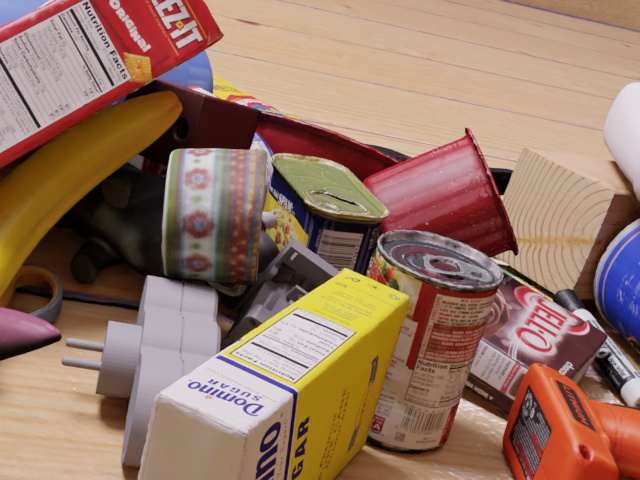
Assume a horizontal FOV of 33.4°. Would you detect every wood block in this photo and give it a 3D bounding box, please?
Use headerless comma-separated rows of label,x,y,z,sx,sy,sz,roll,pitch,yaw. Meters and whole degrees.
wood block,0.243,-0.009,0.859,0.205,0.090,0.091,2,24,-42

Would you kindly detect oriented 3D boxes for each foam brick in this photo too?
foam brick,-0.089,-0.074,0.711,0.078,0.053,0.051,21,8,39

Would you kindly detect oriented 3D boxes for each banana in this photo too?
banana,-0.149,-0.020,0.592,0.070,0.037,0.197,11,48,22

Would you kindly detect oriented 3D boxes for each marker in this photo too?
marker,0.189,0.071,0.719,0.020,0.020,0.121,6,30,-22

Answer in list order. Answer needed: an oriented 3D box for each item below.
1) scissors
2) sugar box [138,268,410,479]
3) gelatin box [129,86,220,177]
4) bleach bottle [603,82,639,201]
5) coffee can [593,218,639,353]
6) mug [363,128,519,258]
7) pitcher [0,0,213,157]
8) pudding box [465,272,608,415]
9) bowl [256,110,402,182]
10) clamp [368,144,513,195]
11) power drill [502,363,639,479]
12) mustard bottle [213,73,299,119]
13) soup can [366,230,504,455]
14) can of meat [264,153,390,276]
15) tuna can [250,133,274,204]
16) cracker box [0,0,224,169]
scissors,-0.193,0.051,0.541,0.096,0.016,0.201,15,20,4
sugar box,-0.017,0.082,0.471,0.048,0.093,0.176,21,22,16
gelatin box,-0.114,-0.066,0.790,0.030,0.089,0.073,29,25,27
bleach bottle,0.263,-0.051,0.754,0.102,0.068,0.250,20,20,1
coffee can,0.264,0.053,0.722,0.102,0.103,0.140,8,22,-18
mug,0.083,-0.012,0.732,0.081,0.117,0.093,-22,56,6
pitcher,-0.200,-0.120,0.827,0.242,0.149,0.145,-1,-17,-43
pudding box,0.122,0.065,0.671,0.090,0.039,0.113,31,27,19
bowl,-0.003,-0.043,0.808,0.162,0.055,0.162,20,-5,1
clamp,0.080,-0.050,0.953,0.210,0.036,0.164,13,22,3
power drill,0.198,0.131,0.546,0.187,0.057,0.184,14,17,-9
mustard bottle,-0.070,-0.101,0.954,0.192,0.058,0.096,31,21,36
soup can,0.051,0.054,0.573,0.068,0.102,0.068,13,21,-5
can of meat,-0.005,0.001,0.699,0.057,0.084,0.102,5,22,-24
tuna can,-0.068,-0.039,0.756,0.086,0.086,0.033,31,24,36
cracker box,-0.187,-0.089,0.620,0.213,0.072,0.164,-36,19,-26
